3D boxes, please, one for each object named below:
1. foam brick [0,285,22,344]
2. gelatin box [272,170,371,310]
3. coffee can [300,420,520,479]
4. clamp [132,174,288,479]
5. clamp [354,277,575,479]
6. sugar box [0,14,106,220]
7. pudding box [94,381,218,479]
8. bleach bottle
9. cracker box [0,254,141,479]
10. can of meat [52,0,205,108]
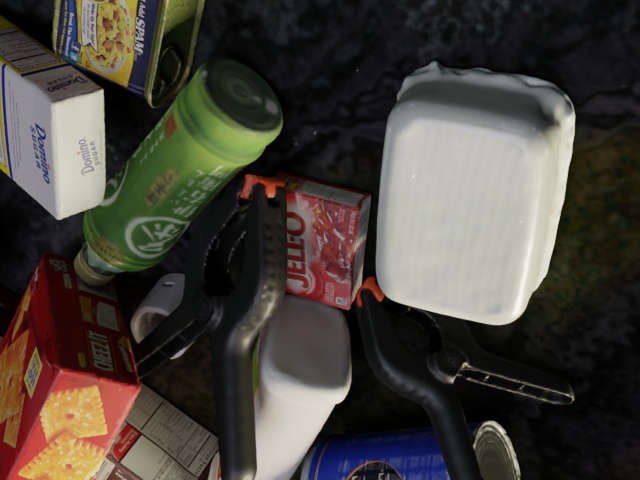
[{"bbox_3d":[-0.286,0.076,0.931,0.078,0.053,0.051,30,127,3],"label":"foam brick"},{"bbox_3d":[-0.005,0.001,0.771,0.073,0.030,0.089,16,124,16],"label":"gelatin box"},{"bbox_3d":[0.070,0.194,0.811,0.141,0.102,0.103,-11,114,29],"label":"coffee can"},{"bbox_3d":[-0.065,0.058,0.747,0.165,0.036,0.210,42,115,39],"label":"clamp"},{"bbox_3d":[0.084,0.100,0.744,0.171,0.120,0.039,36,146,5],"label":"clamp"},{"bbox_3d":[-0.215,-0.097,0.753,0.176,0.048,0.093,34,133,33],"label":"sugar box"},{"bbox_3d":[-0.149,0.176,0.907,0.113,0.090,0.039,37,126,0],"label":"pudding box"},{"bbox_3d":[-0.047,0.163,0.845,0.068,0.102,0.251,15,127,-10],"label":"bleach bottle"},{"bbox_3d":[-0.223,0.141,0.834,0.072,0.164,0.214,20,112,-28],"label":"cracker box"},{"bbox_3d":[-0.129,-0.152,0.716,0.084,0.057,0.102,25,127,10],"label":"can of meat"}]
